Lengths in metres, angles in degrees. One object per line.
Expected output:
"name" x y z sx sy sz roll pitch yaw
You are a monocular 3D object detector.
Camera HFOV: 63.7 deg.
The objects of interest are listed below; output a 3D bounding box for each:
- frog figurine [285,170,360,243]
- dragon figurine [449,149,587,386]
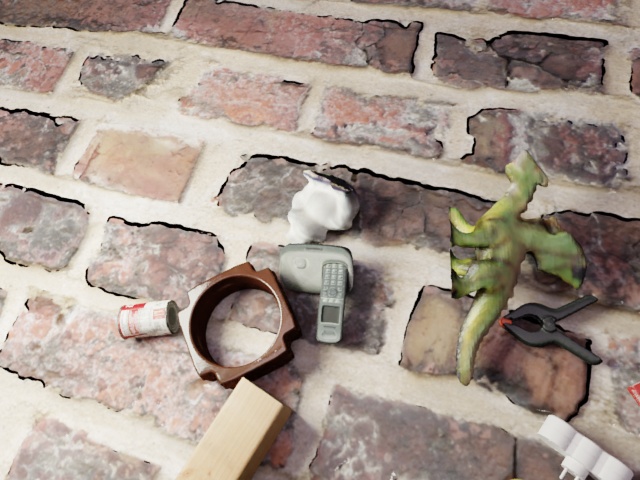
"frog figurine" 0.003 -0.053 1.060 0.138 0.124 0.157 23 107 10
"dragon figurine" 0.348 0.044 0.912 0.242 0.121 0.413 -2 81 9
